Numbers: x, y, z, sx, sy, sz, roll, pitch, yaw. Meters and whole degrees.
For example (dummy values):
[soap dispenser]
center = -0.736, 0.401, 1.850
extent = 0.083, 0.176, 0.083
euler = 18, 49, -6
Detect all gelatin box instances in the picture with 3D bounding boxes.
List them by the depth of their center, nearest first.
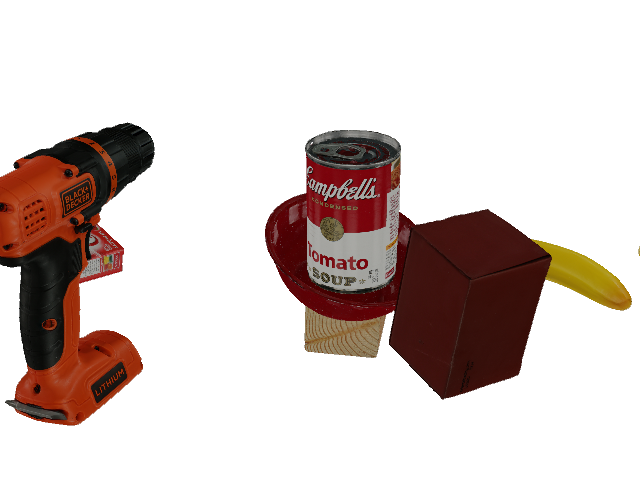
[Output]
[gelatin box]
center = -0.238, 0.005, 0.998
extent = 0.073, 0.030, 0.089
euler = -16, 40, -37

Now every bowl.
[bowl]
center = 0.023, 0.024, 0.995
extent = 0.162, 0.055, 0.162
euler = 10, 39, -8

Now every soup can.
[soup can]
center = 0.023, -0.021, 0.773
extent = 0.068, 0.102, 0.068
euler = 0, 27, 0

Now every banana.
[banana]
center = 0.223, 0.030, 1.083
extent = 0.198, 0.037, 0.069
euler = 11, 47, 27

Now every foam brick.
[foam brick]
center = 0.074, 0.032, 0.544
extent = 0.052, 0.078, 0.051
euler = -12, 38, -29

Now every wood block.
[wood block]
center = 0.041, 0.061, 1.357
extent = 0.091, 0.090, 0.206
euler = 5, 22, 7

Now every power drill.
[power drill]
center = -0.171, 0.020, 0.759
extent = 0.057, 0.188, 0.184
euler = 8, 24, 24

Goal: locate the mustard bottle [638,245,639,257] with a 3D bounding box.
[mustard bottle]
center = 0.264, 0.043, 0.640
extent = 0.096, 0.058, 0.192
euler = -20, 32, -21
